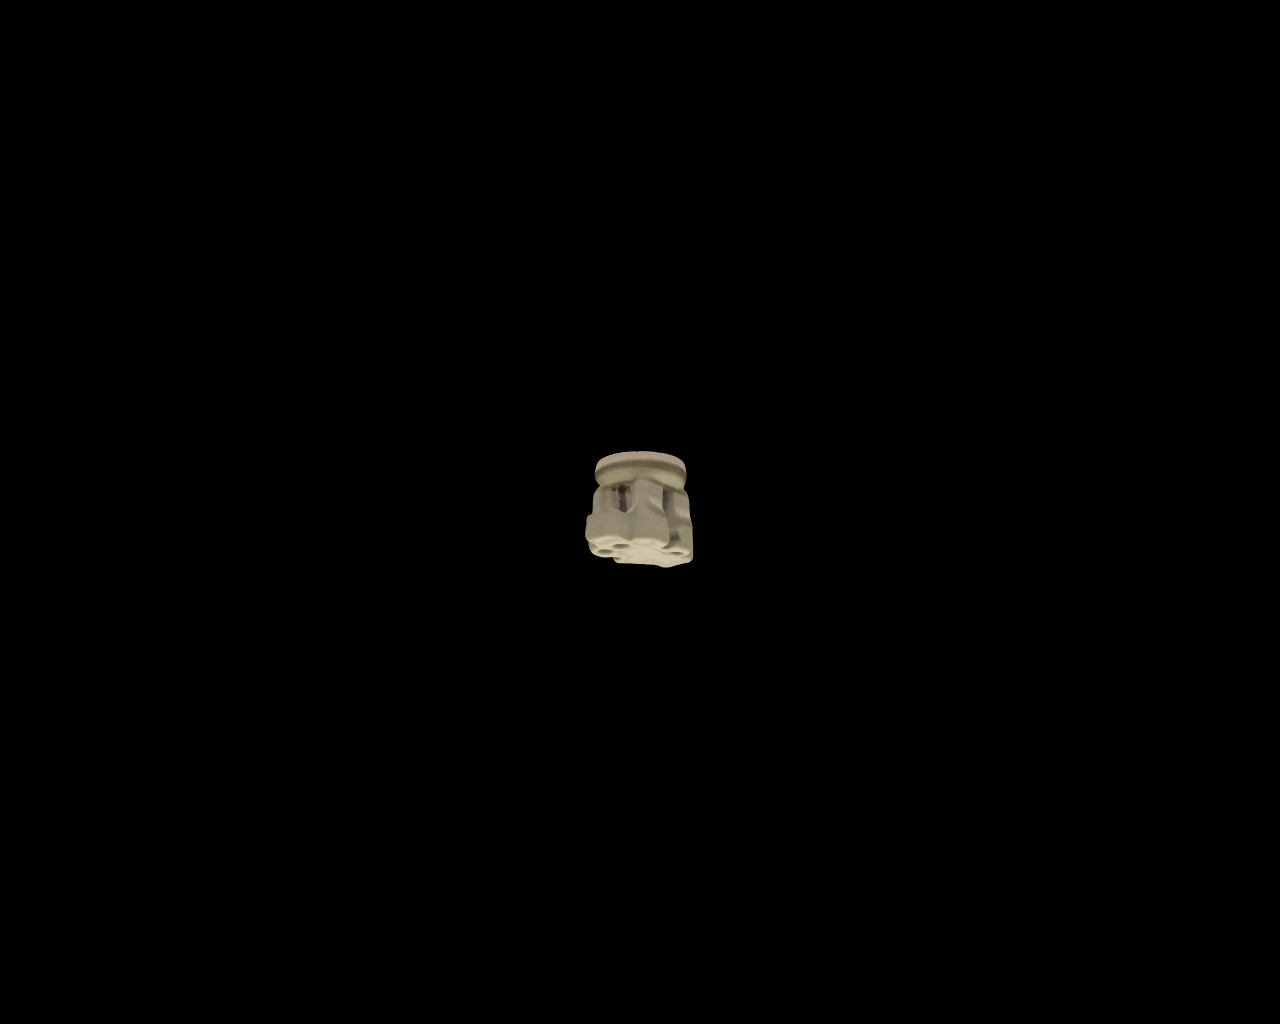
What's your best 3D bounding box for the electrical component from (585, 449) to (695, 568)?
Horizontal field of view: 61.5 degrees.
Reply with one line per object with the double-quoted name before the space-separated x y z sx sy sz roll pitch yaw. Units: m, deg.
"electrical component" 0.001 -0.003 0.650 0.058 0.057 0.078 -14 -22 38
